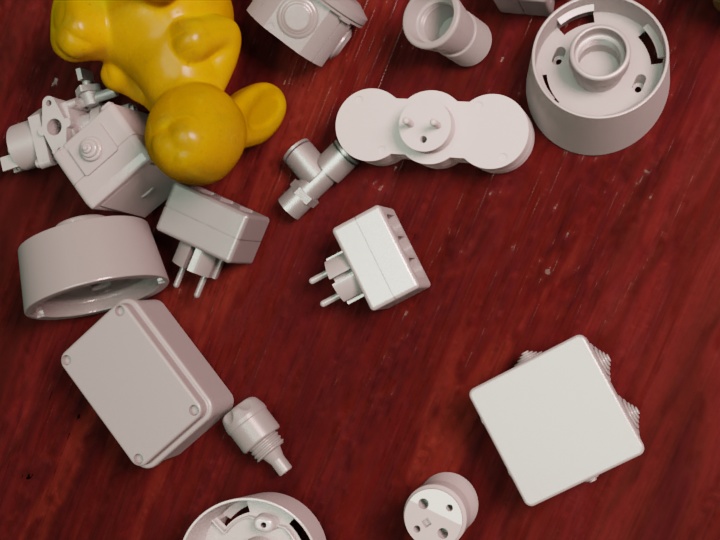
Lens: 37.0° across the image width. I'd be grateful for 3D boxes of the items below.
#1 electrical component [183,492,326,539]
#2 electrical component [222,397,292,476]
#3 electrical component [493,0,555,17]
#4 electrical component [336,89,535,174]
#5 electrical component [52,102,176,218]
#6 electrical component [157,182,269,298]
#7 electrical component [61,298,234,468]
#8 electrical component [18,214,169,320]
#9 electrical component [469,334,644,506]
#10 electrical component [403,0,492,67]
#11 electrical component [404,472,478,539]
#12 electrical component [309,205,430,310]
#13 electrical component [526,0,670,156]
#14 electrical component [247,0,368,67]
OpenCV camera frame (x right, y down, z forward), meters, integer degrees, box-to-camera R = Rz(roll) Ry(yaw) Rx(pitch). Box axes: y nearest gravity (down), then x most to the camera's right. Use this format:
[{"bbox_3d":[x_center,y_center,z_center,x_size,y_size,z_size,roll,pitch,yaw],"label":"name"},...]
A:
[{"bbox_3d":[-0.075,0.213,0.792,0.099,0.064,0.099,0,90,16],"label":"electrical component"},{"bbox_3d":[-0.074,0.127,0.808,0.035,0.035,0.061,-40,83,12],"label":"electrical component"},{"bbox_3d":[0.136,-0.213,0.744,0.077,0.047,0.065,9,92,16],"label":"electrical component"},{"bbox_3d":[0.049,-0.100,0.754,0.138,0.074,0.052,5,91,16],"label":"electrical component"},{"bbox_3d":[-0.177,-0.079,0.805,0.062,0.096,0.061,-38,81,12],"label":"electrical component"},{"bbox_3d":[-0.118,-0.018,0.814,0.066,0.047,0.076,25,96,14],"label":"electrical component"},{"bbox_3d":[-0.163,0.085,0.820,0.078,0.057,0.113,-41,79,12],"label":"electrical component"},{"bbox_3d":[-0.204,-0.007,0.810,0.108,0.108,0.060,-19,79,15],"label":"electrical component"},{"bbox_3d":[0.136,0.101,0.741,0.100,0.048,0.099,-29,82,14],"label":"electrical component"},{"bbox_3d":[0.065,-0.167,0.754,0.044,0.065,0.044,-5,80,32],"label":"electrical component"},{"bbox_3d":[0.057,0.169,0.759,0.045,0.055,0.045,0,90,16],"label":"electrical component"},{"bbox_3d":[0.000,0.000,0.780,0.077,0.047,0.065,-28,83,13],"label":"electrical component"},{"bbox_3d":[0.164,-0.136,0.740,0.099,0.064,0.099,-2,76,10],"label":"electrical component"},{"bbox_3d":[-0.039,-0.188,0.777,0.080,0.080,0.051,41,105,12],"label":"electrical component"}]
